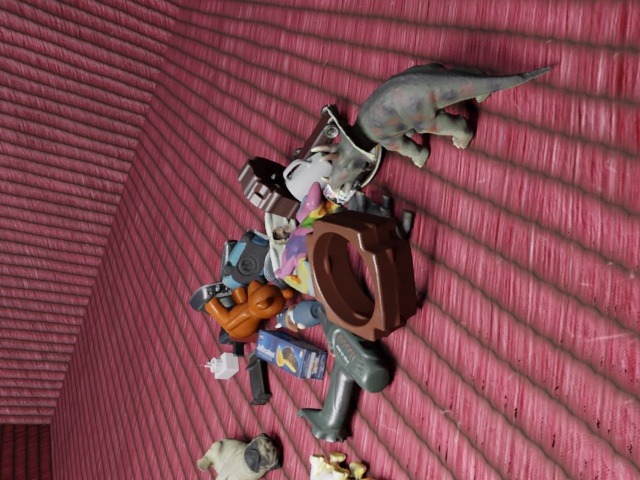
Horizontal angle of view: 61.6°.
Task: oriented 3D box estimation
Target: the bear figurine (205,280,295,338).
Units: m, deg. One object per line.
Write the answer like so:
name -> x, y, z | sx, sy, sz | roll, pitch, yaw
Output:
bear figurine -> -0.156, 0.138, 1.204 | 0.132, 0.120, 0.195 | 54, 136, 14

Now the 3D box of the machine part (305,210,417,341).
machine part -> 0.069, 0.056, 0.925 | 0.201, 0.087, 0.201 | 16, 122, 54

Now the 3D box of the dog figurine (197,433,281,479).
dog figurine -> -0.167, 0.473, 1.203 | 0.190, 0.121, 0.172 | -49, 43, 15

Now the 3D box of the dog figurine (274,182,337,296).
dog figurine -> -0.002, -0.003, 1.103 | 0.192, 0.108, 0.219 | 23, 96, 59

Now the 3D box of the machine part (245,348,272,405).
machine part -> -0.144, 0.315, 1.262 | 0.084, 0.039, 0.139 | -38, 47, 37

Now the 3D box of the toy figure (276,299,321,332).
toy figure -> -0.043, 0.164, 1.146 | 0.057, 0.064, 0.154 | 59, 145, -2

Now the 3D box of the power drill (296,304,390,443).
power drill -> 0.031, 0.249, 0.998 | 0.232, 0.086, 0.207 | 31, 98, 56

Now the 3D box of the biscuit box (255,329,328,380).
biscuit box -> -0.067, 0.242, 1.150 | 0.203, 0.059, 0.062 | 6, 84, 57

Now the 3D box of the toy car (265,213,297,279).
toy car -> -0.082, 0.005, 1.232 | 0.056, 0.073, 0.202 | 94, 166, -53

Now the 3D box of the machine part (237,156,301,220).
machine part -> -0.104, -0.123, 1.242 | 0.056, 0.179, 0.179 | -54, 39, 26

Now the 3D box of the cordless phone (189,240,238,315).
cordless phone -> -0.261, 0.094, 1.401 | 0.089, 0.146, 0.184 | 16, 105, 37

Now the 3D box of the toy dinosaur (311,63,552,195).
toy dinosaur -> 0.144, -0.214, 0.880 | 0.405, 0.192, 0.131 | -32, 55, 48

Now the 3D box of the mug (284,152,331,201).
mug -> -0.021, -0.147, 1.188 | 0.107, 0.109, 0.081 | -45, 37, 20

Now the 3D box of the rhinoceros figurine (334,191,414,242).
rhinoceros figurine -> 0.094, -0.033, 1.007 | 0.191, 0.073, 0.112 | 33, 117, 54

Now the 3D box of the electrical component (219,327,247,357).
electrical component -> -0.214, 0.243, 1.360 | 0.048, 0.075, 0.119 | -39, 51, 42

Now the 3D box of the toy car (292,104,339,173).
toy car -> -0.006, -0.220, 1.232 | 0.202, 0.053, 0.089 | -52, 27, 36

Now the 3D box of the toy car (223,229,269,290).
toy car -> -0.182, 0.053, 1.358 | 0.161, 0.109, 0.103 | -69, 15, -5

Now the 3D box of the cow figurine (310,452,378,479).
cow figurine -> 0.044, 0.428, 0.911 | 0.167, 0.068, 0.098 | -3, 82, 59
